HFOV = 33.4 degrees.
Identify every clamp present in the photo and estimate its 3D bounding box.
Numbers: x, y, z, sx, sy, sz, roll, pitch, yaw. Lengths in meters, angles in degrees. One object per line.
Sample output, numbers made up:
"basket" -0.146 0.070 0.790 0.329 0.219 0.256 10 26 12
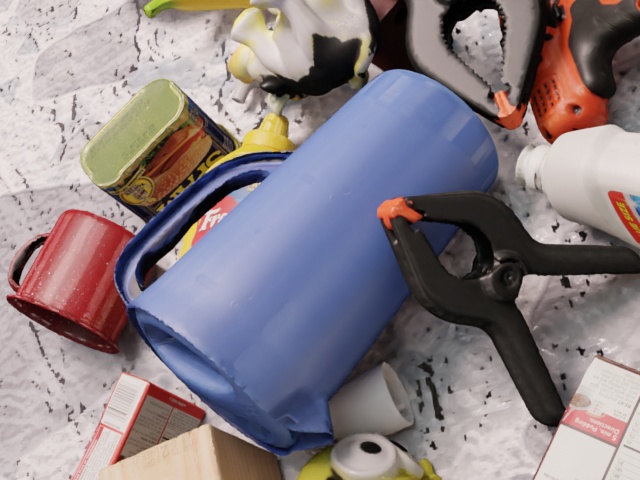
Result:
"clamp" 0.100 -0.174 0.707 0.165 0.036 0.210 -30 68 15
"clamp" 0.115 0.017 0.637 0.120 0.171 0.039 -53 15 -17

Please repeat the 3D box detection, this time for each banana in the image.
"banana" -0.040 -0.196 0.866 0.198 0.037 0.069 5 58 14

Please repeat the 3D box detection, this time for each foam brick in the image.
"foam brick" 0.053 -0.162 0.787 0.053 0.078 0.051 -48 53 -1

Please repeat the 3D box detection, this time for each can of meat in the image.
"can of meat" -0.124 -0.066 0.831 0.102 0.083 0.057 -45 54 1

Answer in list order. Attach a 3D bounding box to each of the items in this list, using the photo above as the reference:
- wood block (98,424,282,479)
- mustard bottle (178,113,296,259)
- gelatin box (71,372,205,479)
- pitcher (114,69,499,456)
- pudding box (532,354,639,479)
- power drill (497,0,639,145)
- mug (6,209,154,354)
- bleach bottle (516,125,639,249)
"wood block" -0.063 0.231 0.649 0.090 0.090 0.206 -26 57 16
"mustard bottle" -0.055 -0.005 0.781 0.096 0.058 0.191 5 69 28
"gelatin box" -0.125 0.145 0.736 0.030 0.073 0.089 15 75 34
"pitcher" -0.004 0.001 0.683 0.242 0.149 0.145 -48 17 -19
"pudding box" 0.175 0.132 0.602 0.090 0.039 0.113 22 80 33
"power drill" 0.190 -0.178 0.691 0.188 0.057 0.184 -45 45 43
"mug" -0.187 0.027 0.816 0.117 0.093 0.081 14 69 29
"bleach bottle" 0.230 -0.014 0.619 0.251 0.102 0.068 18 66 40
